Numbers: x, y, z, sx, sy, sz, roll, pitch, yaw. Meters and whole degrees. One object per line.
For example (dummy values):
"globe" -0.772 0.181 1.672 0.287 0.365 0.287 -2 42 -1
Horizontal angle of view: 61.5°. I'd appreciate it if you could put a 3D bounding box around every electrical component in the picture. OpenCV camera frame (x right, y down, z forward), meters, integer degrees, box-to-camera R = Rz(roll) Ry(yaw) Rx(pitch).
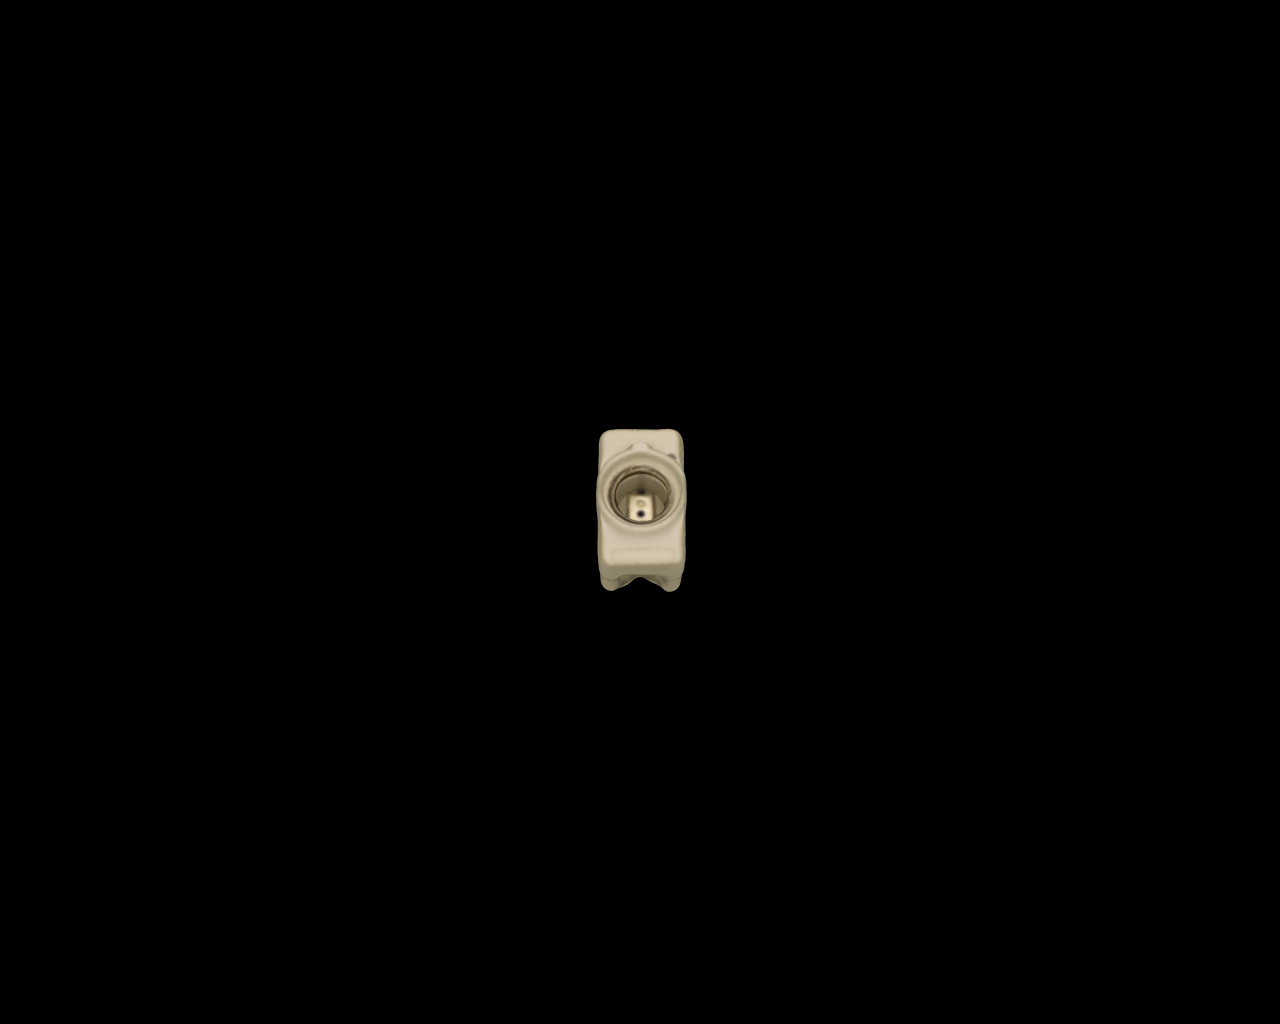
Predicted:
"electrical component" 0.001 -0.003 0.650 0.050 0.089 0.055 0 -24 0
